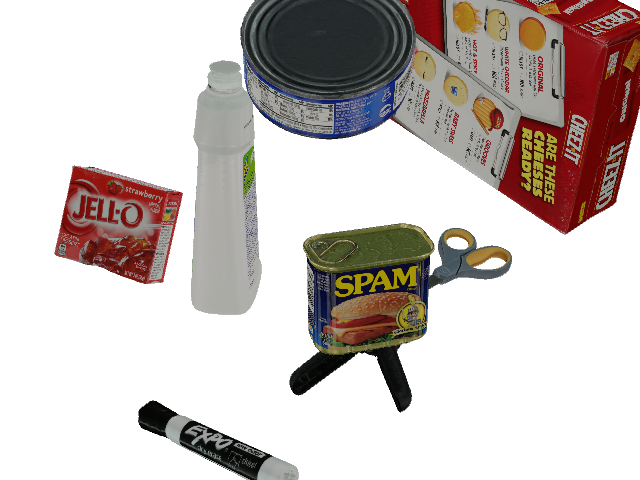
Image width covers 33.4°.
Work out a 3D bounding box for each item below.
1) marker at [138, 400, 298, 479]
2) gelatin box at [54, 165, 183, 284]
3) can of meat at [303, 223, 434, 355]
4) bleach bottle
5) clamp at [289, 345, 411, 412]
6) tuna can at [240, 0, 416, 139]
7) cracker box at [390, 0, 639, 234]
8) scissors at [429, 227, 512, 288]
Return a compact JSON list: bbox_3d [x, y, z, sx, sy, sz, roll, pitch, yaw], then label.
[{"bbox_3d":[-0.064,0.120,0.629,0.121,0.020,0.020,16,10,37],"label":"marker"},{"bbox_3d":[-0.157,-0.013,0.826,0.089,0.073,0.030,16,7,20],"label":"gelatin box"},{"bbox_3d":[0.039,0.040,0.864,0.102,0.084,0.057,-8,29,-13],"label":"can of meat"},{"bbox_3d":[-0.091,-0.055,1.028,0.068,0.251,0.102,5,33,2],"label":"bleach bottle"},{"bbox_3d":[0.056,0.102,1.065,0.120,0.039,0.171,18,50,20],"label":"clamp"},{"bbox_3d":[0.004,-0.092,0.532,0.086,0.086,0.034,0,-35,0],"label":"tuna can"},{"bbox_3d":[0.142,-0.131,0.824,0.072,0.164,0.214,-28,48,-30],"label":"cracker box"},{"bbox_3d":[0.132,0.027,1.214,0.201,0.016,0.096,-11,41,-33],"label":"scissors"}]
